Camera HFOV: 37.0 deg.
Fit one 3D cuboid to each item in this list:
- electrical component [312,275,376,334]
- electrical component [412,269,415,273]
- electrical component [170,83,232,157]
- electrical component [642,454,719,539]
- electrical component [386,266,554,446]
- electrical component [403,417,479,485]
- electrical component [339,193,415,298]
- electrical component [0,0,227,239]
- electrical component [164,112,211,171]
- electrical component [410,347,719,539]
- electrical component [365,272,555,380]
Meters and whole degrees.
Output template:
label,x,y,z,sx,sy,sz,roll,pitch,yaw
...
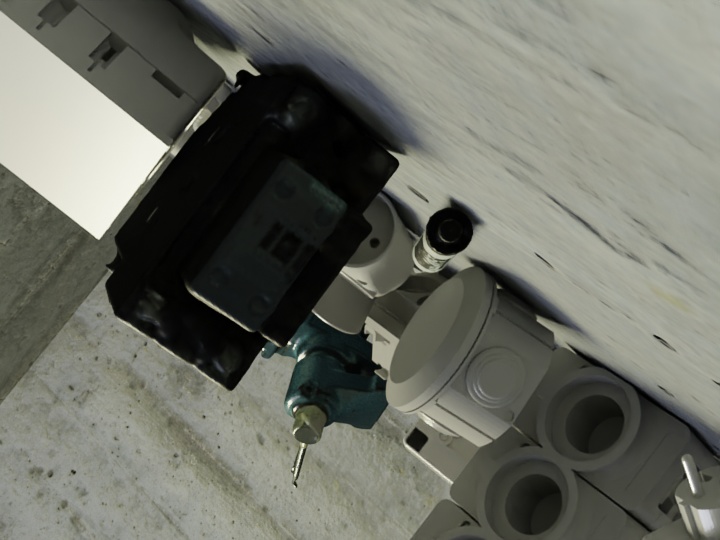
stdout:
label,x,y,z,sx,sy,sz,roll,pitch,yaw
electrical component,0.000,0.000,0.643,0.044,0.065,0.044,33,-165,-11
electrical component,0.007,0.012,0.786,0.048,0.062,0.048,38,177,2
electrical component,-0.125,-0.112,0.591,0.089,0.050,0.056,37,177,24
electrical component,0.158,0.108,0.458,0.047,0.066,0.076,-152,40,-75
electrical component,0.053,0.043,0.530,0.051,0.080,0.080,33,179,-13
electrical component,0.105,0.118,0.784,0.109,0.108,0.056,38,175,11
electrical component,-0.010,-0.025,0.582,0.079,0.044,0.077,37,177,14
electrical component,-0.162,-0.112,0.491,0.186,0.060,0.105,39,146,-10
electrical component,-0.077,-0.065,0.621,0.042,0.063,0.081,39,177,-26
electrical component,0.098,0.126,0.549,0.089,0.150,0.062,35,176,44
electrical component,0.051,0.048,0.659,0.079,0.063,0.121,-6,-161,-25
